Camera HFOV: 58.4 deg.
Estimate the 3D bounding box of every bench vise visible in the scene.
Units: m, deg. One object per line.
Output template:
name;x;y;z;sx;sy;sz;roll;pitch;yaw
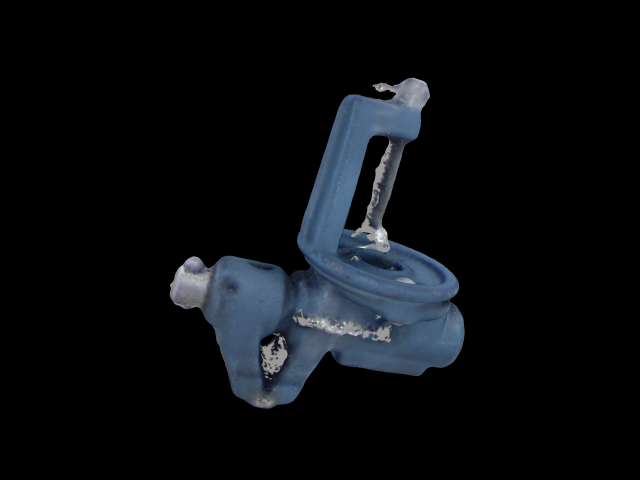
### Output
bench vise;0.009;0.005;0.390;0.208;0.220;0.121;-11;22;-28
